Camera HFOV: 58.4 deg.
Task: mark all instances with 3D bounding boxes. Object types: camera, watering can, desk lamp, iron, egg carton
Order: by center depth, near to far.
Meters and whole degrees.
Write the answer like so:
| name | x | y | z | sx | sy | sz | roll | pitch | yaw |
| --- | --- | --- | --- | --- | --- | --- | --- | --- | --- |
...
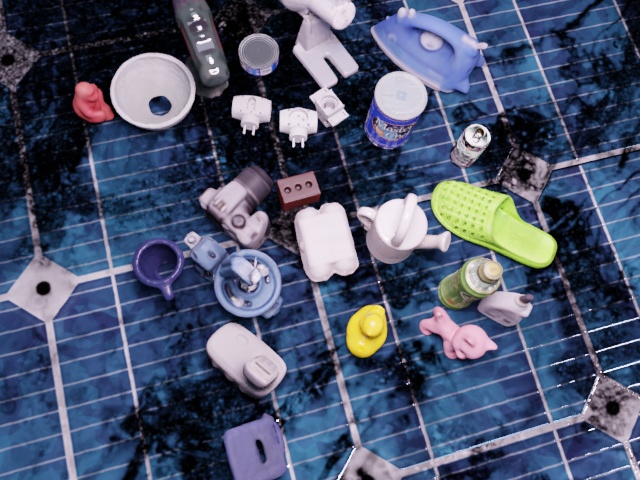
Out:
| name | x | y | z | sx | sy | sz | roll | pitch | yaw |
| --- | --- | --- | --- | --- | --- | --- | --- | --- | --- |
| watering can | 0.157 | -0.025 | 1.072 | 0.173 | 0.194 | 0.101 | 1 | 75 | -4 |
| camera | -0.143 | -0.073 | 1.108 | 0.143 | 0.101 | 0.137 | 41 | 76 | 7 |
| egg carton | 0.010 | 0.004 | 1.117 | 0.107 | 0.069 | 0.150 | -13 | 76 | -8 |
| desk lamp | 0.000 | -0.454 | 1.164 | 0.118 | 0.213 | 0.203 | -35 | 80 | -12 |
| iron | 0.230 | -0.425 | 1.213 | 0.258 | 0.141 | 0.119 | 29 | 75 | 3 |

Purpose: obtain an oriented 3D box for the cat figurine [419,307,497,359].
| name | x | y | z | sx | sy | sz | roll | pitch | yaw |
| --- | --- | --- | --- | --- | --- | --- | --- | --- | --- |
| cat figurine | 0.259 | 0.176 | 1.066 | 0.127 | 0.117 | 0.067 | 42 | 76 | 7 |

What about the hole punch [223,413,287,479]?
| name | x | y | z | sx | sy | sz | roll | pitch | yaw |
| --- | --- | --- | --- | --- | --- | --- | --- | --- | --- |
| hole punch | -0.111 | 0.367 | 0.997 | 0.101 | 0.091 | 0.108 | -17 | 77 | -9 |

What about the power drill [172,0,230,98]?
| name | x | y | z | sx | sy | sz | roll | pitch | yaw |
| --- | --- | --- | --- | --- | --- | --- | --- | --- | --- |
| power drill | -0.236 | -0.386 | 1.128 | 0.076 | 0.208 | 0.229 | -21 | 78 | -10 |

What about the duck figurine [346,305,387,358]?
| name | x | y | z | sx | sy | sz | roll | pitch | yaw |
| --- | --- | --- | --- | --- | --- | --- | --- | --- | --- |
| duck figurine | 0.092 | 0.168 | 1.071 | 0.077 | 0.086 | 0.105 | 25 | 74 | 2 |

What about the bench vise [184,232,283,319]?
| name | x | y | z | sx | sy | sz | roll | pitch | yaw |
| --- | --- | --- | --- | --- | --- | --- | --- | --- | --- |
| bench vise | -0.161 | 0.061 | 1.009 | 0.207 | 0.219 | 0.121 | 20 | 74 | 1 |

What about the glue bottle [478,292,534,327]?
| name | x | y | z | sx | sy | sz | roll | pitch | yaw |
| --- | --- | --- | --- | --- | --- | --- | --- | --- | --- |
| glue bottle | 0.355 | 0.121 | 1.061 | 0.078 | 0.173 | 0.037 | 31 | 75 | 4 |

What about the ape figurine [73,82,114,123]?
| name | x | y | z | sx | sy | sz | roll | pitch | yaw |
| --- | --- | --- | --- | --- | --- | --- | --- | --- | --- |
| ape figurine | -0.459 | -0.281 | 1.142 | 0.076 | 0.092 | 0.078 | 3 | 75 | -4 |

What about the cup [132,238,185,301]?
| name | x | y | z | sx | sy | sz | roll | pitch | yaw |
| --- | --- | --- | --- | --- | --- | --- | --- | --- | --- |
| cup | -0.287 | 0.062 | 1.062 | 0.092 | 0.095 | 0.117 | -19 | 77 | -9 |

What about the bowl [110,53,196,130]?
| name | x | y | z | sx | sy | sz | roll | pitch | yaw |
| --- | --- | --- | --- | --- | --- | --- | --- | --- | --- |
| bowl | -0.332 | -0.289 | 1.164 | 0.167 | 0.074 | 0.167 | 1 | 75 | -4 |

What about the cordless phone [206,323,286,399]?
| name | x | y | z | sx | sy | sz | roll | pitch | yaw |
| --- | --- | --- | --- | --- | --- | --- | --- | --- | --- |
| cordless phone | -0.131 | 0.206 | 0.990 | 0.147 | 0.185 | 0.094 | 36 | 75 | 5 |
